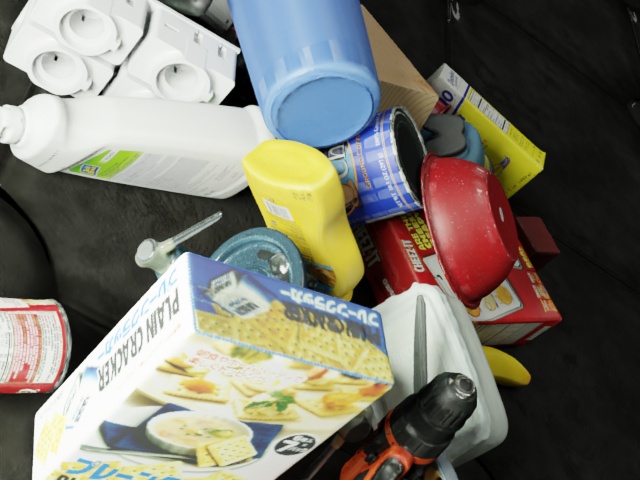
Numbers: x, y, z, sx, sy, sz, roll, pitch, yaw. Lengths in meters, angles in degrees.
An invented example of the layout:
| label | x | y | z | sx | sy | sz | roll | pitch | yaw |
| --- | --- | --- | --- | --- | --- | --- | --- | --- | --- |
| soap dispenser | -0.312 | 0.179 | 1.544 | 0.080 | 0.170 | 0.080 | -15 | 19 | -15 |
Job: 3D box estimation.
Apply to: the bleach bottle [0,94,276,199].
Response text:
| label | x | y | z | sx | sy | sz | roll | pitch | yaw |
| --- | --- | --- | --- | --- | --- | --- | --- | --- | --- |
| bleach bottle | -0.163 | -0.089 | 0.929 | 0.250 | 0.103 | 0.068 | 6 | 61 | -43 |

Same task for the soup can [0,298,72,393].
| label | x | y | z | sx | sy | sz | roll | pitch | yaw |
| --- | --- | --- | --- | --- | --- | --- | --- | --- | --- |
| soup can | -0.233 | 0.072 | 0.735 | 0.102 | 0.069 | 0.068 | 6 | 52 | -42 |

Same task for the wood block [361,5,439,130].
| label | x | y | z | sx | sy | sz | roll | pitch | yaw |
| --- | --- | --- | --- | --- | --- | --- | --- | --- | --- |
| wood block | 0.033 | -0.186 | 1.187 | 0.090 | 0.090 | 0.206 | 10 | 34 | -34 |

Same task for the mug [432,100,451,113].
| label | x | y | z | sx | sy | sz | roll | pitch | yaw |
| --- | --- | --- | --- | --- | --- | --- | --- | --- | --- |
| mug | 0.095 | -0.153 | 1.255 | 0.081 | 0.093 | 0.117 | 43 | -3 | 3 |

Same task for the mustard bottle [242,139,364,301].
| label | x | y | z | sx | sy | sz | roll | pitch | yaw |
| --- | --- | --- | --- | --- | --- | --- | --- | --- | --- |
| mustard bottle | -0.006 | 0.001 | 0.977 | 0.096 | 0.191 | 0.058 | 23 | 55 | 37 |

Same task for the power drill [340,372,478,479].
| label | x | y | z | sx | sy | sz | roll | pitch | yaw |
| --- | --- | --- | --- | --- | --- | --- | --- | --- | --- |
| power drill | 0.041 | 0.198 | 0.811 | 0.057 | 0.185 | 0.187 | 37 | 45 | 5 |

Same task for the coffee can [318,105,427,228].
| label | x | y | z | sx | sy | sz | roll | pitch | yaw |
| --- | --- | --- | --- | --- | --- | --- | --- | --- | --- |
| coffee can | 0.027 | -0.062 | 1.040 | 0.102 | 0.140 | 0.103 | 47 | 35 | -49 |

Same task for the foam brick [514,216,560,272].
| label | x | y | z | sx | sy | sz | roll | pitch | yaw |
| --- | --- | --- | --- | --- | --- | --- | --- | --- | --- |
| foam brick | 0.231 | 0.014 | 1.254 | 0.051 | 0.078 | 0.053 | 0 | 56 | -43 |

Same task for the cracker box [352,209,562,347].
| label | x | y | z | sx | sy | sz | roll | pitch | yaw |
| --- | --- | --- | --- | --- | --- | --- | --- | --- | --- |
| cracker box | 0.143 | 0.035 | 1.152 | 0.213 | 0.072 | 0.164 | 2 | 54 | -43 |

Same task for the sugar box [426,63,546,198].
| label | x | y | z | sx | sy | sz | roll | pitch | yaw |
| --- | --- | --- | --- | --- | --- | --- | --- | --- | --- |
| sugar box | 0.186 | -0.127 | 1.331 | 0.176 | 0.093 | 0.048 | 38 | 36 | -10 |

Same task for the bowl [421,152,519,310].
| label | x | y | z | sx | sy | sz | roll | pitch | yaw |
| --- | --- | --- | --- | --- | --- | --- | --- | --- | --- |
| bowl | 0.154 | -0.016 | 1.046 | 0.162 | 0.055 | 0.162 | 48 | 33 | -46 |

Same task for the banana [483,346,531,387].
| label | x | y | z | sx | sy | sz | roll | pitch | yaw |
| --- | --- | --- | --- | --- | --- | --- | --- | --- | --- |
| banana | 0.151 | 0.141 | 1.092 | 0.197 | 0.037 | 0.069 | -14 | 85 | -49 |

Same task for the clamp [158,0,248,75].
| label | x | y | z | sx | sy | sz | roll | pitch | yaw |
| --- | --- | --- | --- | --- | --- | --- | --- | --- | --- |
| clamp | -0.163 | -0.239 | 1.078 | 0.210 | 0.036 | 0.164 | 29 | -7 | 23 |

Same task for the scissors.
| label | x | y | z | sx | sy | sz | roll | pitch | yaw |
| --- | --- | --- | --- | --- | --- | --- | --- | --- | --- |
| scissors | 0.095 | 0.156 | 0.896 | 0.016 | 0.202 | 0.096 | 0 | 14 | -32 |

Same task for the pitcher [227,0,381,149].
| label | x | y | z | sx | sy | sz | roll | pitch | yaw |
| --- | --- | --- | --- | --- | --- | --- | --- | --- | --- |
| pitcher | -0.012 | -0.202 | 1.016 | 0.149 | 0.145 | 0.243 | -5 | 53 | -11 |

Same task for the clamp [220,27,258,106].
| label | x | y | z | sx | sy | sz | roll | pitch | yaw |
| --- | --- | --- | --- | --- | --- | --- | --- | --- | --- |
| clamp | -0.070 | -0.159 | 1.145 | 0.120 | 0.039 | 0.171 | 22 | 43 | -29 |
